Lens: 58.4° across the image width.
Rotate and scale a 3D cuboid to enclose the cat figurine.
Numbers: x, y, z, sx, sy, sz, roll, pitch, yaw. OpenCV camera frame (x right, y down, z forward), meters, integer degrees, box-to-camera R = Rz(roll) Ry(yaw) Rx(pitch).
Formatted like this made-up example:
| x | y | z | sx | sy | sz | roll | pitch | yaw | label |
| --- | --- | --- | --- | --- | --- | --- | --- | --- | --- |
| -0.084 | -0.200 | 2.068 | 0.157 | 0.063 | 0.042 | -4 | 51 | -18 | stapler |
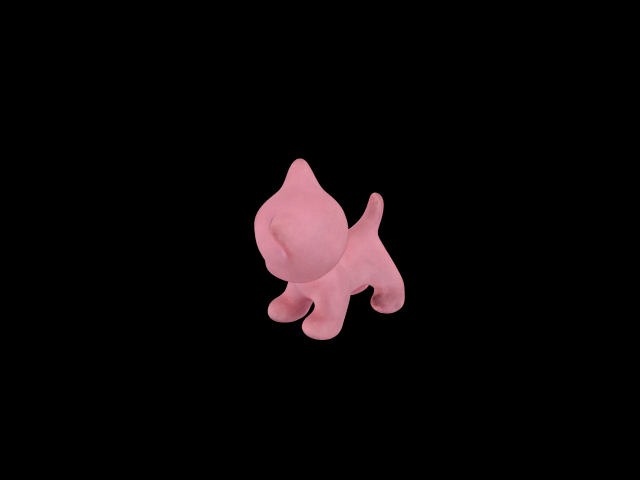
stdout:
| x | y | z | sx | sy | sz | roll | pitch | yaw | label |
| --- | --- | --- | --- | --- | --- | --- | --- | --- | --- |
| 0.004 | 0.001 | 0.400 | 0.128 | 0.118 | 0.067 | -17 | 25 | -41 | cat figurine |
